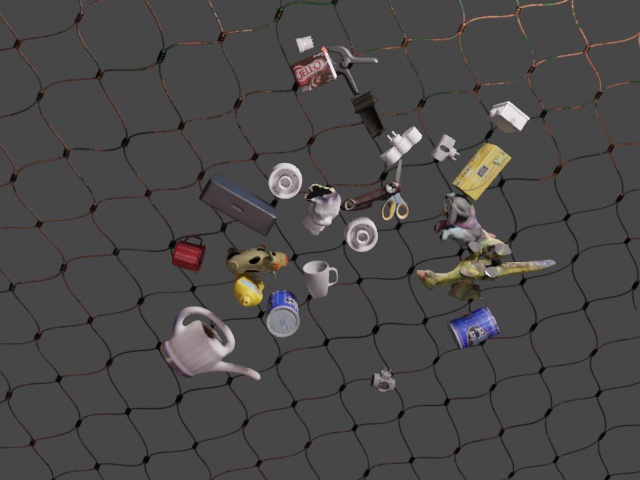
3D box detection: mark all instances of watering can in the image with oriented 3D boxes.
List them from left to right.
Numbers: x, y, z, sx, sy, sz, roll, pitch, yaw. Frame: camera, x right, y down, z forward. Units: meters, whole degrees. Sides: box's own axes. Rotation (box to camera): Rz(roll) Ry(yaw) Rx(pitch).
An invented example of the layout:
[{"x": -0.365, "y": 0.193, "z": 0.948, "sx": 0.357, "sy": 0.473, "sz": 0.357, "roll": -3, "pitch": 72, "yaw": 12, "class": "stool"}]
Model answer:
[{"x": -0.368, "y": 0.377, "z": 1.679, "sx": 0.224, "sy": 0.344, "sz": 0.105, "roll": -33, "pitch": 15, "yaw": 5, "class": "watering can"}]

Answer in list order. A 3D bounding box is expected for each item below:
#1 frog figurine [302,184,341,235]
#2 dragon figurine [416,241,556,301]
[{"x": 0.005, "y": -0.080, "z": 1.584, "sx": 0.123, "sy": 0.156, "sz": 0.140, "roll": -6, "pitch": 31, "yaw": -6, "class": "frog figurine"}, {"x": 0.521, "y": 0.122, "z": 1.668, "sx": 0.410, "sy": 0.125, "sz": 0.237, "roll": 6, "pitch": -34, "yaw": -6, "class": "dragon figurine"}]
